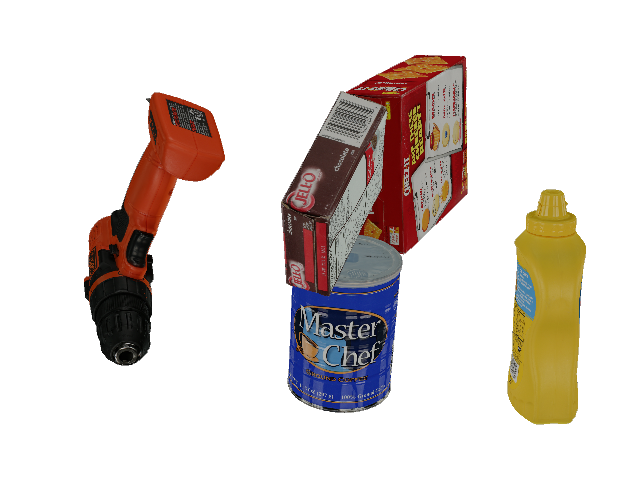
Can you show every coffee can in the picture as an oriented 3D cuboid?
[{"bbox_3d":[0.022,0.077,1.018,0.103,0.140,0.103,2,25,-1],"label":"coffee can"}]

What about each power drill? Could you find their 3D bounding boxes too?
[{"bbox_3d":[-0.142,-0.013,0.878,0.057,0.188,0.184,17,27,-26],"label":"power drill"}]

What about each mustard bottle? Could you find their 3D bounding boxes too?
[{"bbox_3d":[0.191,0.051,0.903,0.058,0.192,0.096,-1,17,2],"label":"mustard bottle"}]

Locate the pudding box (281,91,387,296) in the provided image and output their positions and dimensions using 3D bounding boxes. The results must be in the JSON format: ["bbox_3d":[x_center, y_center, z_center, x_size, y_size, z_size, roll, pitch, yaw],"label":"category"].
[{"bbox_3d":[0.010,-0.032,0.740,0.039,0.113,0.090,19,-35,14],"label":"pudding box"}]

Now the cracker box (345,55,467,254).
[{"bbox_3d":[0.094,-0.099,1.136,0.072,0.164,0.213,6,21,24],"label":"cracker box"}]
